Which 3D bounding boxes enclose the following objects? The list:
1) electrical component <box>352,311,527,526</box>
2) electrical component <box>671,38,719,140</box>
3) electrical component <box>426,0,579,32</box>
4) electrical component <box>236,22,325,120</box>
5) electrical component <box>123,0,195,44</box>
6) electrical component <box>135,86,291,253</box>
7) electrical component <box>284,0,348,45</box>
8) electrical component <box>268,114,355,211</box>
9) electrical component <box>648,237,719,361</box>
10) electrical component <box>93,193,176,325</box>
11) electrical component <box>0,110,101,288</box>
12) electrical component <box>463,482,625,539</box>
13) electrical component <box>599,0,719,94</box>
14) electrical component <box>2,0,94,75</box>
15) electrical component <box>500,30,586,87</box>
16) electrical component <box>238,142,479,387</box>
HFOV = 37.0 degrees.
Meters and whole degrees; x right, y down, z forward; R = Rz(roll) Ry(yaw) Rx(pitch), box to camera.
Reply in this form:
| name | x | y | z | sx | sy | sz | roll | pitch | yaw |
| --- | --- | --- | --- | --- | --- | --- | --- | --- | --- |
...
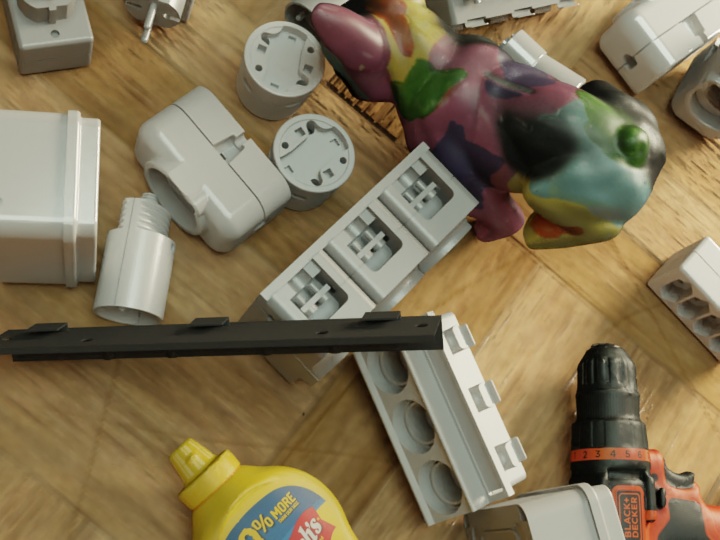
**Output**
| name | x | y | z | sx | sy | sz | roll | pitch | yaw |
| --- | --- | --- | --- | --- | --- | --- | --- | --- | --- |
| electrical component | 0.053 | 0.093 | 0.694 | 0.063 | 0.079 | 0.121 | -16 | 79 | -43 |
| electrical component | 0.285 | -0.143 | 0.820 | 0.054 | 0.095 | 0.059 | 35 | 67 | -5 |
| electrical component | 0.107 | -0.218 | 0.802 | 0.121 | 0.079 | 0.063 | -16 | 101 | -21 |
| electrical component | -0.056 | -0.134 | 0.737 | 0.055 | 0.047 | 0.055 | 5 | 73 | -16 |
| electrical component | -0.134 | -0.188 | 0.718 | 0.047 | 0.066 | 0.076 | 17 | 70 | -12 |
| electrical component | -0.100 | -0.062 | 0.698 | 0.059 | 0.054 | 0.095 | -40 | 88 | -23 |
| electrical component | -0.011 | -0.194 | 0.771 | 0.043 | 0.043 | 0.081 | 47 | 66 | 0 |
| electrical component | -0.036 | -0.070 | 0.724 | 0.055 | 0.047 | 0.055 | 5 | 73 | -16 |
| electrical component | 0.273 | 0.011 | 0.796 | 0.083 | 0.047 | 0.076 | 47 | 67 | 0 |
| electrical component | -0.139 | -0.010 | 0.676 | 0.043 | 0.043 | 0.081 | 11 | 71 | -14 |
| electrical component | -0.184 | -0.040 | 0.634 | 0.057 | 0.113 | 0.078 | 2 | 74 | -14 |
| electrical component | 0.116 | 0.177 | 0.663 | 0.057 | 0.113 | 0.078 | -11 | 78 | -17 |
| electrical component | 0.238 | -0.189 | 0.841 | 0.095 | 0.054 | 0.059 | -35 | 87 | -23 |
| electrical component | -0.201 | -0.173 | 0.687 | 0.047 | 0.077 | 0.065 | -13 | 78 | -20 |
| electrical component | 0.130 | -0.147 | 0.803 | 0.065 | 0.044 | 0.044 | 44 | 67 | 4 |
| electrical component | 0.000 | 0.000 | 0.691 | 0.061 | 0.089 | 0.150 | 46 | 67 | 0 |
